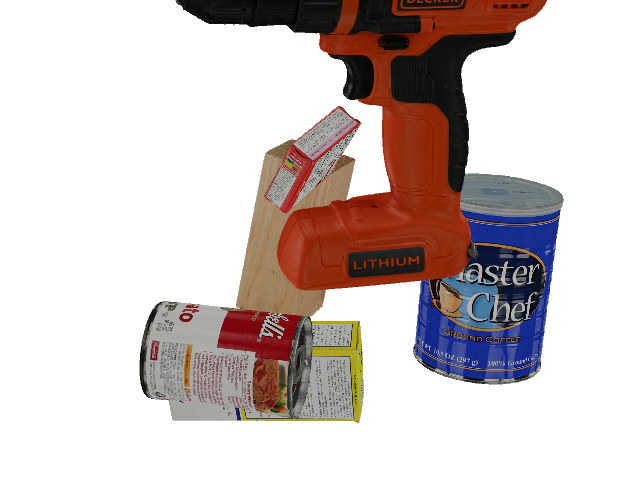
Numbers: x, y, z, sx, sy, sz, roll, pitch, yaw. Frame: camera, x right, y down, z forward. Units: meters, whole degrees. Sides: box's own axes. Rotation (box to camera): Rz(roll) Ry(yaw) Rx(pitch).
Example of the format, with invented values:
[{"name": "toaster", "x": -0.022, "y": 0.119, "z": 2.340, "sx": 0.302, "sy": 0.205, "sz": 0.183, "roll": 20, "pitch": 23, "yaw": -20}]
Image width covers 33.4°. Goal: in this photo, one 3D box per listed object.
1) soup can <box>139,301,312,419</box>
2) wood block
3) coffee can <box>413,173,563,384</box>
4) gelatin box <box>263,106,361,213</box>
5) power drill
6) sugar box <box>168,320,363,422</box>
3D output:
[{"name": "soup can", "x": -0.061, "y": 0.078, "z": 0.708, "sx": 0.102, "sy": 0.068, "sz": 0.068, "roll": 6, "pitch": 1, "yaw": 10}, {"name": "wood block", "x": -0.032, "y": -0.010, "z": 1.328, "sx": 0.090, "sy": 0.206, "sz": 0.090, "roll": 19, "pitch": 22, "yaw": 15}, {"name": "coffee can", "x": 0.129, "y": 0.027, "z": 0.835, "sx": 0.103, "sy": 0.140, "sz": 0.103, "roll": 3, "pitch": 17, "yaw": -1}, {"name": "gelatin box", "x": -0.008, "y": -0.076, "z": 0.989, "sx": 0.089, "sy": 0.030, "sz": 0.073, "roll": -45, "pitch": -10, "yaw": -44}, {"name": "power drill", "x": 0.018, "y": -0.066, "z": 0.540, "sx": 0.184, "sy": 0.188, "sz": 0.057, "roll": -4, "pitch": 32, "yaw": -12}, {"name": "sugar box", "x": -0.051, "y": 0.118, "z": 0.960, "sx": 0.176, "sy": 0.093, "sz": 0.048, "roll": 2, "pitch": 36, "yaw": 7}]
